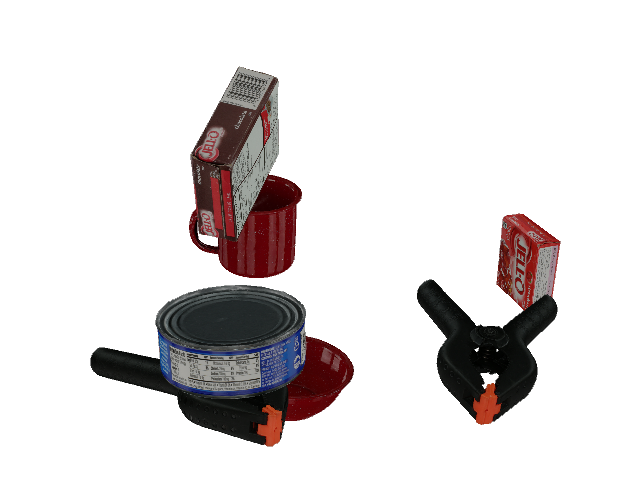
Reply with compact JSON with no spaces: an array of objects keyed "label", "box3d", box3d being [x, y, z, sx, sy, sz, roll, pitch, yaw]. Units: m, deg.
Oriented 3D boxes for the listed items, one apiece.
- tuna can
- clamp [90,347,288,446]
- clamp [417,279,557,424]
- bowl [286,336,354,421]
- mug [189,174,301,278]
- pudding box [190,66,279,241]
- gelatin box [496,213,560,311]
[{"label":"tuna can","box3d":[-0.051,0.057,0.614,0.086,0.034,0.086,-1,20,0]},{"label":"clamp","box3d":[-0.083,0.123,0.932,0.164,0.036,0.210,-8,18,-38]},{"label":"clamp","box3d":[0.146,0.086,0.872,0.120,0.039,0.171,-2,33,0]},{"label":"bowl","box3d":[-0.041,0.175,1.317,0.162,0.055,0.162,4,22,-2]},{"label":"mug","box3d":[-0.078,-0.013,1.113,0.117,0.081,0.093,-4,29,-11]},{"label":"pudding box","box3d":[-0.067,-0.070,0.863,0.039,0.113,0.090,16,-39,11]},{"label":"gelatin box","box3d":[0.224,0.025,1.159,0.030,0.089,0.073,-10,30,-19]}]
